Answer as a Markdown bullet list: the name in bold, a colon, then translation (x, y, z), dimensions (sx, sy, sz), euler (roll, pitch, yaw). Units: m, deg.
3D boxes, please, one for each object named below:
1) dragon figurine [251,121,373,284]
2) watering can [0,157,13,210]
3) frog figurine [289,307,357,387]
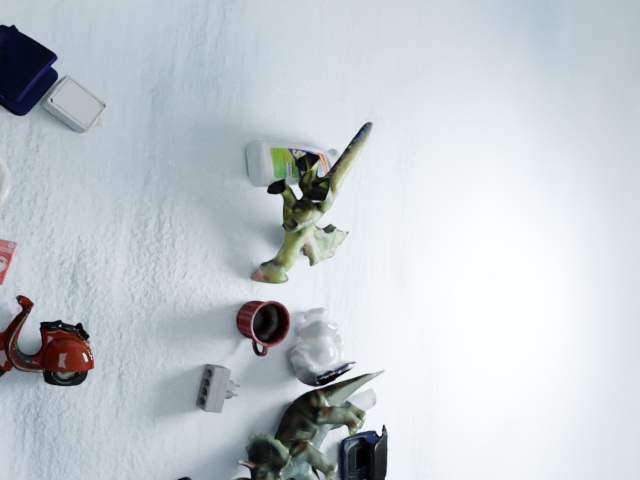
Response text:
- **dragon figurine**: translation (0.003, -0.057, 1.136), dimensions (0.415, 0.123, 0.237), euler (-43, 144, -19)
- **watering can**: translation (-0.637, -0.067, 0.725), dimensions (0.347, 0.103, 0.226), euler (7, 79, -22)
- **frog figurine**: translation (-0.009, 0.237, 1.143), dimensions (0.138, 0.120, 0.162), euler (-17, 62, -25)
